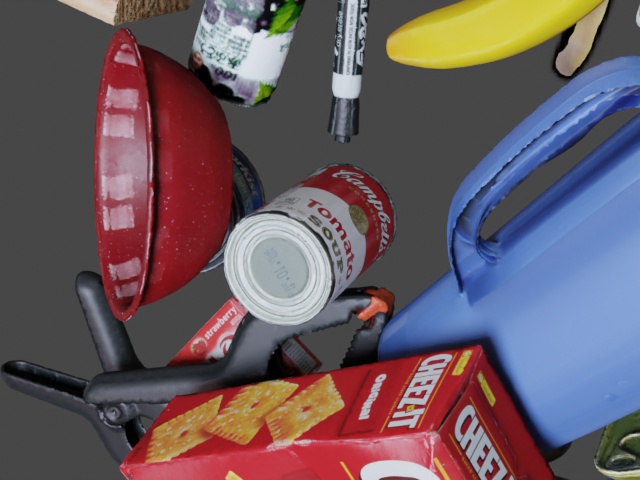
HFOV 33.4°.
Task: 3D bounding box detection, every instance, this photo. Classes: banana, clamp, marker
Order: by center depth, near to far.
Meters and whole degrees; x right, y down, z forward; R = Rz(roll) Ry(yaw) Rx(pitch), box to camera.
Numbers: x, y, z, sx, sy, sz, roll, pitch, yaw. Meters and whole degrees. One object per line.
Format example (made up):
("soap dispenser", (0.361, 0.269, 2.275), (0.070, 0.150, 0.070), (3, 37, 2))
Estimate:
("banana", (0.109, -0.135, 0.535), (0.069, 0.037, 0.198), (43, 139, -2))
("marker", (0.018, -0.115, 0.612), (0.020, 0.020, 0.121), (12, 113, 20))
("clamp", (-0.029, 0.108, 0.667), (0.210, 0.036, 0.164), (-35, 92, 19))
("clamp", (-0.149, 0.116, 0.760), (0.120, 0.039, 0.171), (-36, 92, 32))

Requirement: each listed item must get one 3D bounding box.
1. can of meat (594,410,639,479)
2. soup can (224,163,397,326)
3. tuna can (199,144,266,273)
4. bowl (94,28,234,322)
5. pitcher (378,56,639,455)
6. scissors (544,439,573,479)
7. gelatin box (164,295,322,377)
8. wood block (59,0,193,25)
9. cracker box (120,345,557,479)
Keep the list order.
("can of meat", (0.193, 0.133, 0.577), (0.058, 0.102, 0.084), (-13, 105, 29))
("soup can", (-0.004, 0.001, 0.616), (0.069, 0.102, 0.068), (8, 111, 22))
("tuna can", (-0.080, -0.023, 0.682), (0.086, 0.033, 0.086), (8, 111, 22))
("bowl", (-0.088, -0.036, 0.600), (0.055, 0.162, 0.162), (-1, 115, -22))
("pitcher", (0.137, 0.022, 0.545), (0.243, 0.144, 0.149), (-40, 74, 33))
("scissors", (0.074, 0.130, 0.679), (0.202, 0.016, 0.096), (14, 112, 19))
("gelatin box", (-0.054, 0.086, 0.711), (0.073, 0.030, 0.089), (47, 119, 2))
("wood block", (-0.172, -0.209, 0.622), (0.206, 0.090, 0.090), (26, 116, 14))
("cracker box", (0.020, 0.152, 0.569), (0.214, 0.072, 0.164), (-14, 116, 39))
